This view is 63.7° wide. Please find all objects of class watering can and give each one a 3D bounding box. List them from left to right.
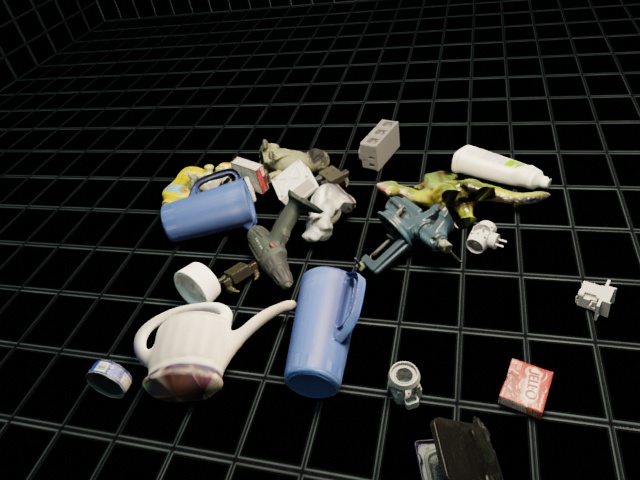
[{"bbox_3d":[-0.222,0.213,1.057,0.347,0.101,0.230,-7,41,5],"label":"watering can"}]

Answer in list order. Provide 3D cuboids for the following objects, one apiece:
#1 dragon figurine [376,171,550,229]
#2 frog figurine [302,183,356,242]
[{"bbox_3d":[0.355,-0.137,1.353,0.410,0.119,0.248,-5,31,-5],"label":"dragon figurine"},{"bbox_3d":[0.004,-0.067,1.333,0.161,0.122,0.137,-37,13,-16],"label":"frog figurine"}]
